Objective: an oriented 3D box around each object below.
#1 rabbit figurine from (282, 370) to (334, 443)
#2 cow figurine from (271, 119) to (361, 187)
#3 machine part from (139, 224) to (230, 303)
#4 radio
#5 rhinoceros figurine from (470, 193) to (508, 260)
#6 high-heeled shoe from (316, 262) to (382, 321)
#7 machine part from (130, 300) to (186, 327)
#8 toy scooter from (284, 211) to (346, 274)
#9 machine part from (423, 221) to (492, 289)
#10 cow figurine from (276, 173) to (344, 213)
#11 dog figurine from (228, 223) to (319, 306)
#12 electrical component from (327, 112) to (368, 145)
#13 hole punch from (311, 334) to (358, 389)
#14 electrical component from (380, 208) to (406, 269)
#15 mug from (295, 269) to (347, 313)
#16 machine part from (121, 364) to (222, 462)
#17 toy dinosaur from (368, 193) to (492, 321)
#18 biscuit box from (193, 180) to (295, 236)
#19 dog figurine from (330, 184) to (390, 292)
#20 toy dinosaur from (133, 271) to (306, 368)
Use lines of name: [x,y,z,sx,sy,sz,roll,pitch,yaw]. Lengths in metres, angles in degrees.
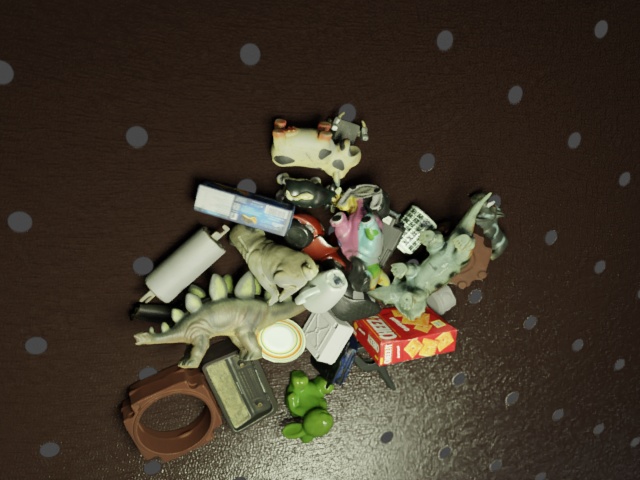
rabbit figurine: [-0.032,0.435,1.357,0.121,0.170,0.159,29,98,-28]
cow figurine: [-0.008,-0.185,1.150,0.195,0.085,0.127,3,131,-7]
machine part: [-0.289,0.052,1.154,0.243,0.079,0.079,-42,120,-2]
radio: [-0.195,0.348,1.313,0.131,0.073,0.229,-23,118,-11]
rhinoceros figurine: [0.438,-0.037,1.404,0.112,0.073,0.190,-37,120,-3]
high-heeled shoe: [0.041,0.111,1.301,0.248,0.145,0.086,22,123,-42]
machine part: [-0.352,0.167,1.200,0.139,0.039,0.084,9,116,-26]
toy scooter: [-0.003,-0.004,1.231,0.183,0.135,0.075,45,123,-12]
machine part: [0.348,0.038,1.365,0.179,0.056,0.179,5,119,10]
cow figurine: [-0.009,-0.102,1.189,0.167,0.098,0.068,5,102,-23]
dog figurine: [-0.104,0.025,1.141,0.190,0.172,0.121,54,43,-5]
electrical component: [0.056,-0.238,1.187,0.102,0.045,0.078,20,102,-27]
hole punch: [0.050,0.298,1.371,0.092,0.116,0.142,16,105,-35]
electrical component: [0.135,-0.016,1.270,0.115,0.058,0.134,31,106,10]
mug: [0.003,0.104,1.146,0.109,0.081,0.107,-8,158,-32]
machine part: [-0.348,0.411,1.273,0.201,0.087,0.200,-22,118,-10]
toy dinosaur: [0.282,0.057,1.286,0.405,0.131,0.192,-42,159,17]
biscuit box: [-0.156,-0.068,1.123,0.203,0.063,0.059,16,105,-1]
dog figurine: [0.104,0.008,1.204,0.109,0.191,0.218,3,132,24]
toy dinosaur: [-0.178,0.170,1.194,0.471,0.105,0.198,-2,82,-36]
